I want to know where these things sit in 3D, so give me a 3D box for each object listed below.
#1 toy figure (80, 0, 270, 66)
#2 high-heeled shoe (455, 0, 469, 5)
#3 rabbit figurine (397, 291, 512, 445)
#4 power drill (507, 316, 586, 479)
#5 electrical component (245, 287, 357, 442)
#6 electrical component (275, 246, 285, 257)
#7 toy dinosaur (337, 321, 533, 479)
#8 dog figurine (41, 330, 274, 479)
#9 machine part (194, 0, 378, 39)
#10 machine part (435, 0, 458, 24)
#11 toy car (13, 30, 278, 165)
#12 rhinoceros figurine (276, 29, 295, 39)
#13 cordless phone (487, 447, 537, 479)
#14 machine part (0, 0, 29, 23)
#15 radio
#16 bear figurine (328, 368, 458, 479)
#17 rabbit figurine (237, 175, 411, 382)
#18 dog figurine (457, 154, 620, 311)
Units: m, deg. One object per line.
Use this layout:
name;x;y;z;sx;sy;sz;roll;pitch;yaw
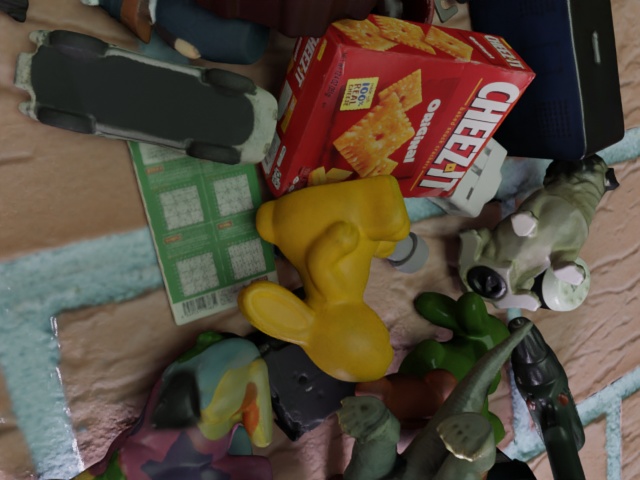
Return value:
toy figure;-0.117;-0.179;0.421;0.057;0.155;0.064;99;17;-46
high-heeled shoe;0.161;-0.399;0.581;0.145;0.086;0.248;-51;142;-47
rabbit figurine;0.163;0.135;0.639;0.170;0.121;0.159;-31;106;-41
power drill;0.293;0.239;0.680;0.086;0.207;0.231;-22;122;16
electrical component;-0.013;0.117;0.550;0.115;0.058;0.134;-30;111;-25
electrical component;-0.001;-0.002;0.558;0.094;0.021;0.063;8;93;-30
toy dinosaur;0.041;0.238;0.445;0.405;0.131;0.191;-28;136;-17
dog figurine;-0.153;0.183;0.454;0.219;0.109;0.191;-7;102;-26
machine part;-0.025;-0.227;0.388;0.179;0.056;0.179;4;68;-9
machine part;0.078;-0.329;0.523;0.079;0.079;0.243;-38;115;-19
toy car;-0.135;-0.110;0.430;0.202;0.056;0.073;11;99;-11
rhinoceros figurine;-0.036;-0.251;0.472;0.112;0.073;0.190;16;89;-31
cordless phone;0.187;0.361;0.686;0.146;0.089;0.184;9;97;-30
machine part;-0.239;-0.235;0.382;0.084;0.039;0.138;10;94;-25
radio;0.251;-0.208;0.607;0.073;0.131;0.229;-23;107;-25
bear figurine;0.073;0.218;0.566;0.120;0.132;0.195;-4;96;-16
rabbit figurine;0.010;0.041;0.472;0.162;0.122;0.173;-9;84;-15
dog figurine;0.261;-0.017;0.657;0.121;0.172;0.190;55;49;-9
